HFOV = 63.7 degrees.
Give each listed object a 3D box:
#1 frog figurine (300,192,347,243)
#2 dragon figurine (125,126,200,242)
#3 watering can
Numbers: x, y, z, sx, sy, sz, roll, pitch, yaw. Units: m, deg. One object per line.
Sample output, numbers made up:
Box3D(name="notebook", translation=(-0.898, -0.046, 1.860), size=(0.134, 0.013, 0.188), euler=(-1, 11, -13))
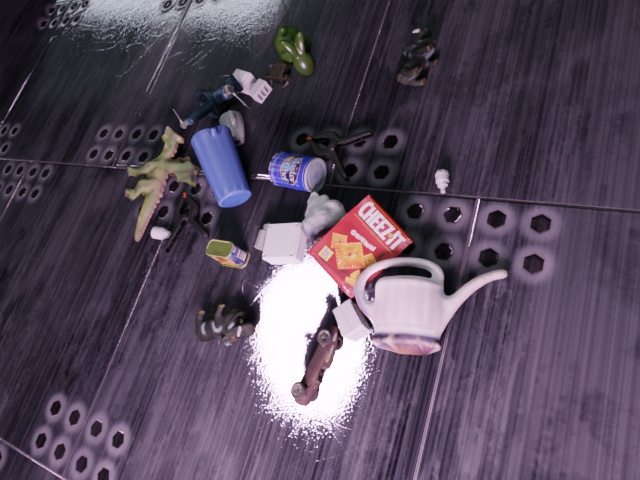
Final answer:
Box3D(name="frog figurine", translation=(0.004, -0.071, 1.405), size=(0.135, 0.122, 0.162), euler=(-34, 64, 34))
Box3D(name="dragon figurine", translation=(-0.534, -0.205, 1.781), size=(0.242, 0.120, 0.417), euler=(-14, 68, 13))
Box3D(name="watering can", translation=(0.245, 0.149, 1.173), size=(0.347, 0.102, 0.228), euler=(1, 70, 16))
